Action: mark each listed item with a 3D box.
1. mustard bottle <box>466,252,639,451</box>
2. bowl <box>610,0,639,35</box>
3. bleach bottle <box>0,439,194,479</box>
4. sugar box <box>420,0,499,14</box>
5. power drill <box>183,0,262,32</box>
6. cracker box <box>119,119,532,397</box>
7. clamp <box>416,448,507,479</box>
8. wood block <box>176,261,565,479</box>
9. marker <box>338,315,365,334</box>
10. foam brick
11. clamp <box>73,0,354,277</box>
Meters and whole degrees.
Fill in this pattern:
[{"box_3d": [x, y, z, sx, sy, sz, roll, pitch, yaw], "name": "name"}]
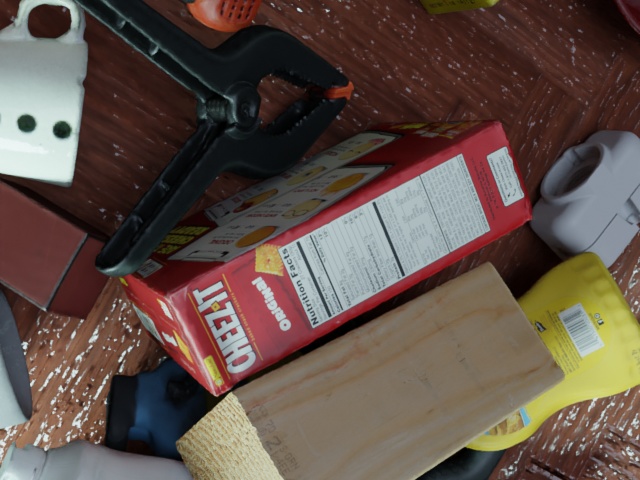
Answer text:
[{"box_3d": [0.128, 0.092, 0.744, 0.192, 0.058, 0.096, -29, 76, 9], "name": "mustard bottle"}, {"box_3d": [0.256, -0.213, 0.772, 0.161, 0.055, 0.162, -3, 99, -21], "name": "bowl"}, {"box_3d": [-0.068, 0.173, 0.643, 0.250, 0.103, 0.068, 24, 49, -17], "name": "bleach bottle"}, {"box_3d": [0.053, -0.226, 0.673, 0.048, 0.093, 0.176, -45, 109, -10], "name": "sugar box"}, {"box_3d": [-0.089, -0.207, 0.588, 0.187, 0.057, 0.185, 2, 128, -31], "name": "power drill"}, {"box_3d": [-0.004, 0.001, 0.645, 0.213, 0.164, 0.072, -28, 105, -16], "name": "cracker box"}, {"box_3d": [0.115, 0.196, 0.787, 0.171, 0.039, 0.120, -34, 103, -9], "name": "clamp"}, {"box_3d": [0.033, 0.101, 0.628, 0.205, 0.091, 0.090, -23, 75, -37], "name": "wood block"}, {"box_3d": [0.047, 0.099, 0.728, 0.020, 0.020, 0.121, -28, 77, -15], "name": "marker"}, {"box_3d": [-0.166, 0.004, 0.624, 0.078, 0.053, 0.051, 29, 89, 18], "name": "foam brick"}, {"box_3d": [-0.060, -0.087, 0.634, 0.209, 0.036, 0.164, -26, 118, -42], "name": "clamp"}]
